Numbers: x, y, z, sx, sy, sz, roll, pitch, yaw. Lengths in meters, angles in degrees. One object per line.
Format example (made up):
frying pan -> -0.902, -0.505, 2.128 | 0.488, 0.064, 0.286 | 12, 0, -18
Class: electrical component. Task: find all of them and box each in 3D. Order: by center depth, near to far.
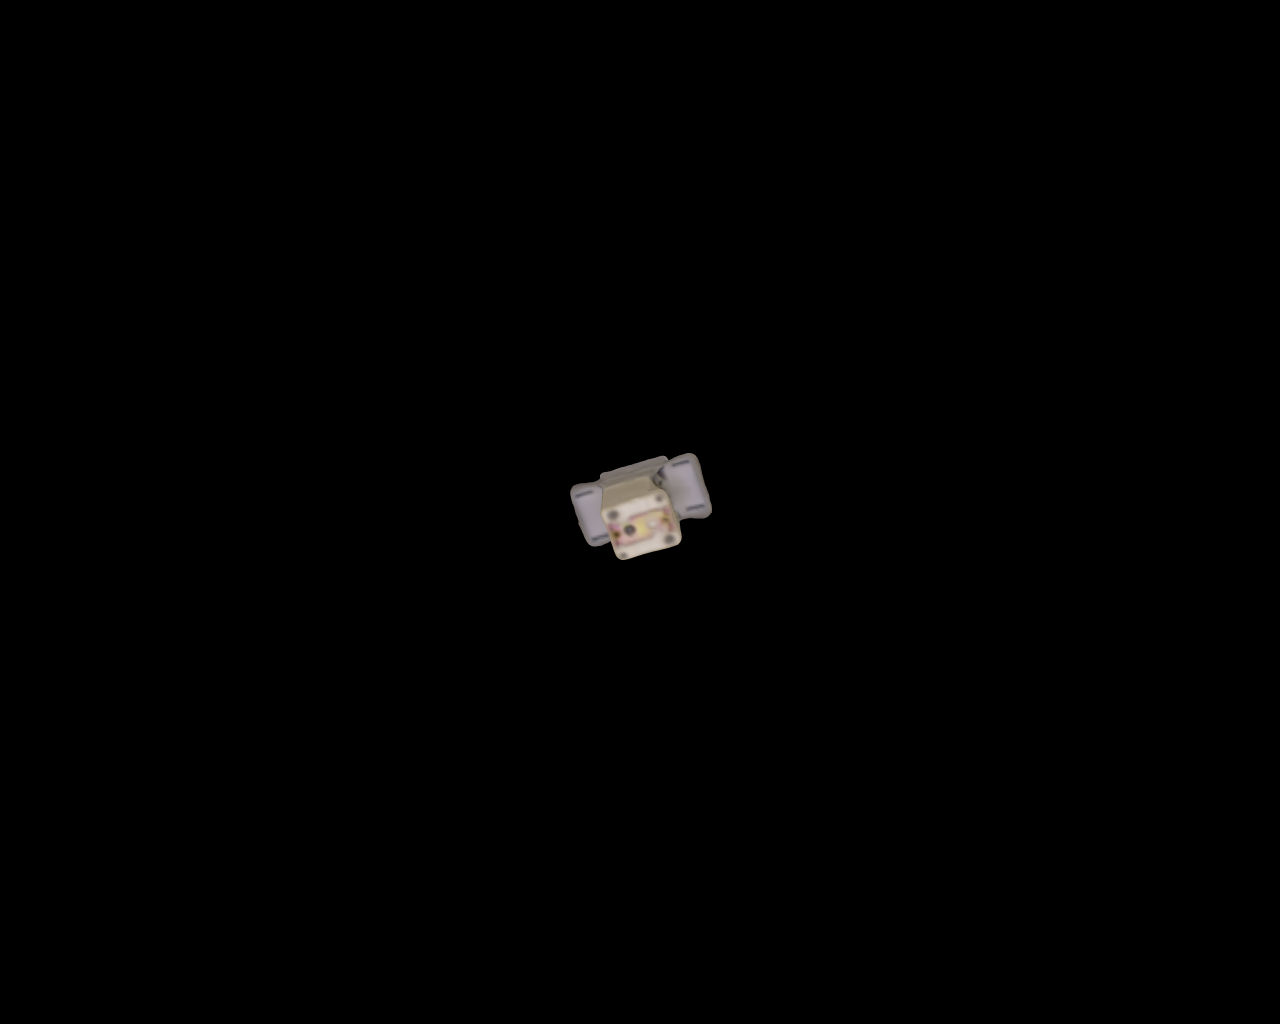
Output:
electrical component -> 0.001, -0.003, 0.650 | 0.081, 0.042, 0.064 | -17, 22, 7
